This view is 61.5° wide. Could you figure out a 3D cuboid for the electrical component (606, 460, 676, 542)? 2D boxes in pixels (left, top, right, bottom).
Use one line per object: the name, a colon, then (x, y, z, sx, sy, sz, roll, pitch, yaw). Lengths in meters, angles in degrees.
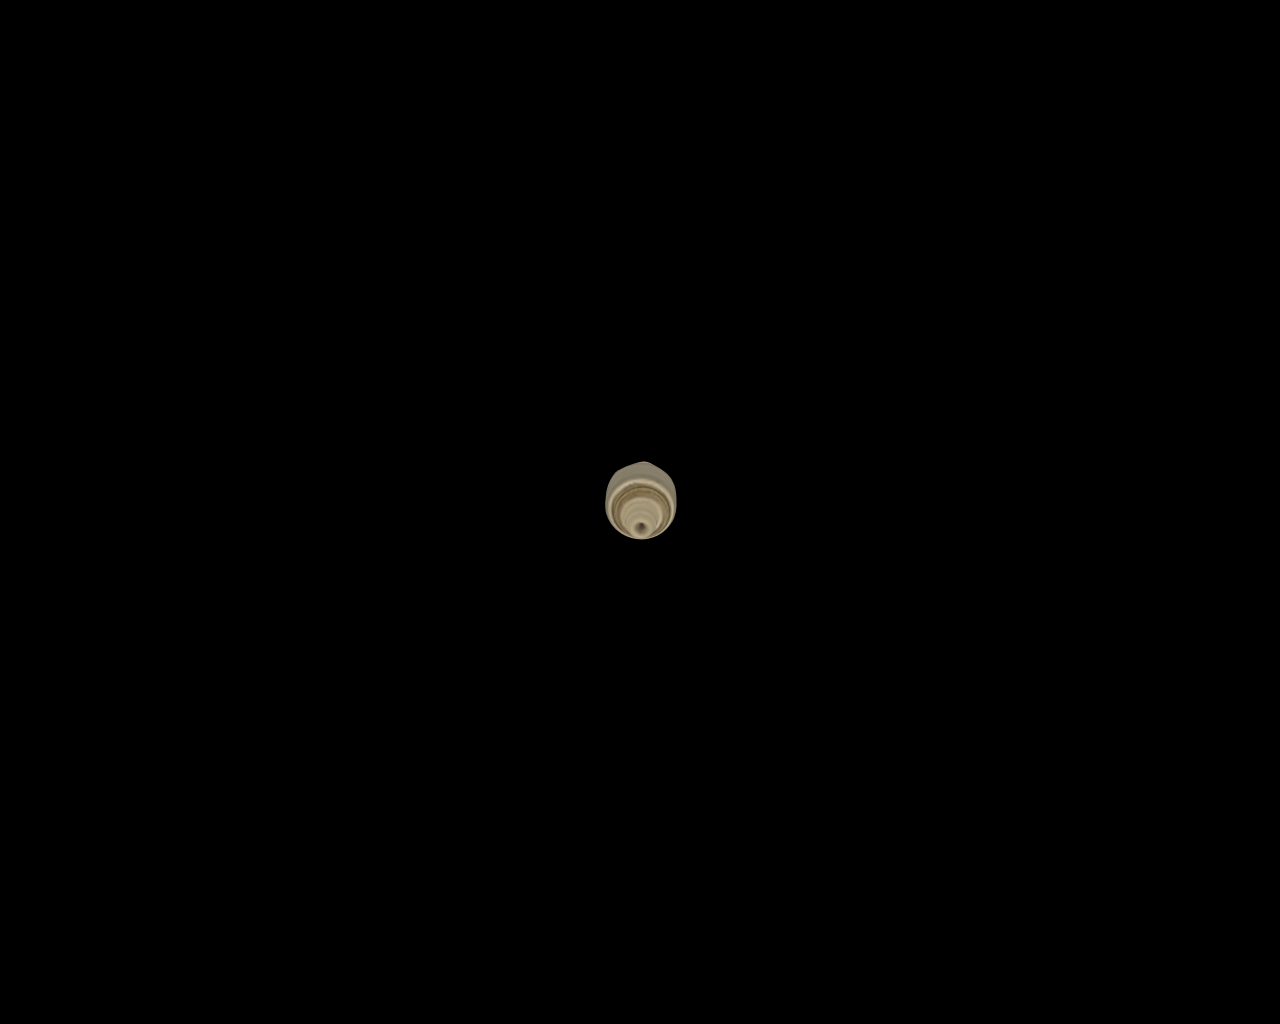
electrical component: (0.001, -0.003, 0.650, 0.043, 0.043, 0.062, 0, 24, 0)
